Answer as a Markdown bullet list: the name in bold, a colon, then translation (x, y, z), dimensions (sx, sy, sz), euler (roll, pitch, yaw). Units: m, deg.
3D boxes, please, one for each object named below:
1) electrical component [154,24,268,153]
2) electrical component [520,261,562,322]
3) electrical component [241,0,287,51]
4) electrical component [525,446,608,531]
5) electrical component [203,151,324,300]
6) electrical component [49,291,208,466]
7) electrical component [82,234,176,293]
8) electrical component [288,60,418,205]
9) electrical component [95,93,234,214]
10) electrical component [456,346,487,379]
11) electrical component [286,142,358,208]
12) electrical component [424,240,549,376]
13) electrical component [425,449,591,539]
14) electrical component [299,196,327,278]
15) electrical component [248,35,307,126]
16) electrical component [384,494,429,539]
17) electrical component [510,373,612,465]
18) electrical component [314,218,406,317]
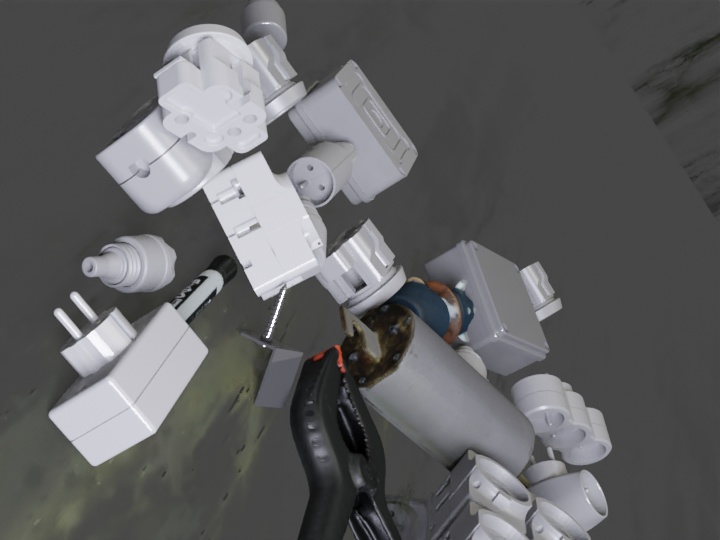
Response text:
- **electrical component**: translation (-0.095, -0.117, 0.680), dimensions (0.078, 0.058, 0.057), euler (29, 41, -47)
- **electrical component**: translation (0.184, 0.030, 1.172), dimensions (0.057, 0.058, 0.078), euler (59, 24, 6)
- **electrical component**: translation (-0.087, -0.225, 0.965), dimensions (0.040, 0.040, 0.078), euler (37, 33, -40)
- **electrical component**: translation (0.166, 0.192, 0.935), dimensions (0.043, 0.077, 0.079), euler (35, 34, -42)
- **electrical component**: translation (-0.065, -0.032, 0.756), dimensions (0.089, 0.056, 0.050), euler (63, -2, 6)
- **electrical component**: translation (-0.133, 0.045, 0.573), dimensions (0.075, 0.047, 0.083), euler (53, 26, -14)
- **electrical component**: translation (-0.138, -0.003, 0.633), dimensions (0.061, 0.035, 0.035), euler (-6, 68, -61)
- **electrical component**: translation (-0.006, -0.125, 0.987), dimensions (0.113, 0.057, 0.078), euler (53, 25, -13)
- **electrical component**: translation (-0.126, -0.082, 0.718), dimensions (0.059, 0.054, 0.095), euler (51, 26, -18)
- **electrical component**: translation (0.090, 0.090, 0.947), dimensions (0.043, 0.043, 0.062), euler (51, 25, -17)
- **electrical component**: translation (-0.030, -0.086, 0.916), dimensions (0.043, 0.043, 0.081), euler (55, 25, -9)
- **electrical component**: translation (0.124, 0.038, 1.052), dimensions (0.109, 0.056, 0.108), euler (23, 43, -52)
- **electrical component**: translation (0.105, 0.201, 0.739), dimensions (0.105, 0.060, 0.186), euler (36, 12, -3)
- **electrical component**: translation (-0.046, -0.028, 0.826), dimensions (0.040, 0.040, 0.078), euler (43, 29, -31)
- **electrical component**: translation (-0.081, -0.151, 0.877), dimensions (0.057, 0.058, 0.078), euler (53, 25, -7)
- **electrical component**: translation (0.034, 0.207, 0.873), dimensions (0.079, 0.077, 0.043), euler (17, 76, -60)
- **electrical component**: translation (0.201, 0.138, 1.090), dimensions (0.138, 0.052, 0.073), euler (37, 33, -40)
- **electrical component**: translation (0.000, 0.000, 0.861), dimensions (0.057, 0.058, 0.078), euler (53, 25, -9)
